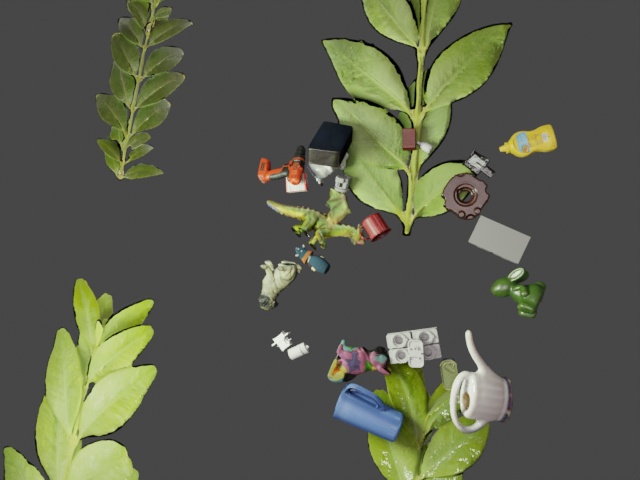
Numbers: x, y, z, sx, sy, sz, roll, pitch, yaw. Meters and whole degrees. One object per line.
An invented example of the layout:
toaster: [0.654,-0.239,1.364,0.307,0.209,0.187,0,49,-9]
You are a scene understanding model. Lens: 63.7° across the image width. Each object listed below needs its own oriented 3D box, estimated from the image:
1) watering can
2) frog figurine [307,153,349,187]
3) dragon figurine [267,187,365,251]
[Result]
watering can: [0.564,0.498,1.783,0.224,0.104,0.349,12,86,-14]
frog figurine: [0.035,-0.306,2.032,0.159,0.139,0.122,-40,101,9]
dragon figurine: [0.006,-0.103,2.050,0.413,0.120,0.245,42,77,13]
